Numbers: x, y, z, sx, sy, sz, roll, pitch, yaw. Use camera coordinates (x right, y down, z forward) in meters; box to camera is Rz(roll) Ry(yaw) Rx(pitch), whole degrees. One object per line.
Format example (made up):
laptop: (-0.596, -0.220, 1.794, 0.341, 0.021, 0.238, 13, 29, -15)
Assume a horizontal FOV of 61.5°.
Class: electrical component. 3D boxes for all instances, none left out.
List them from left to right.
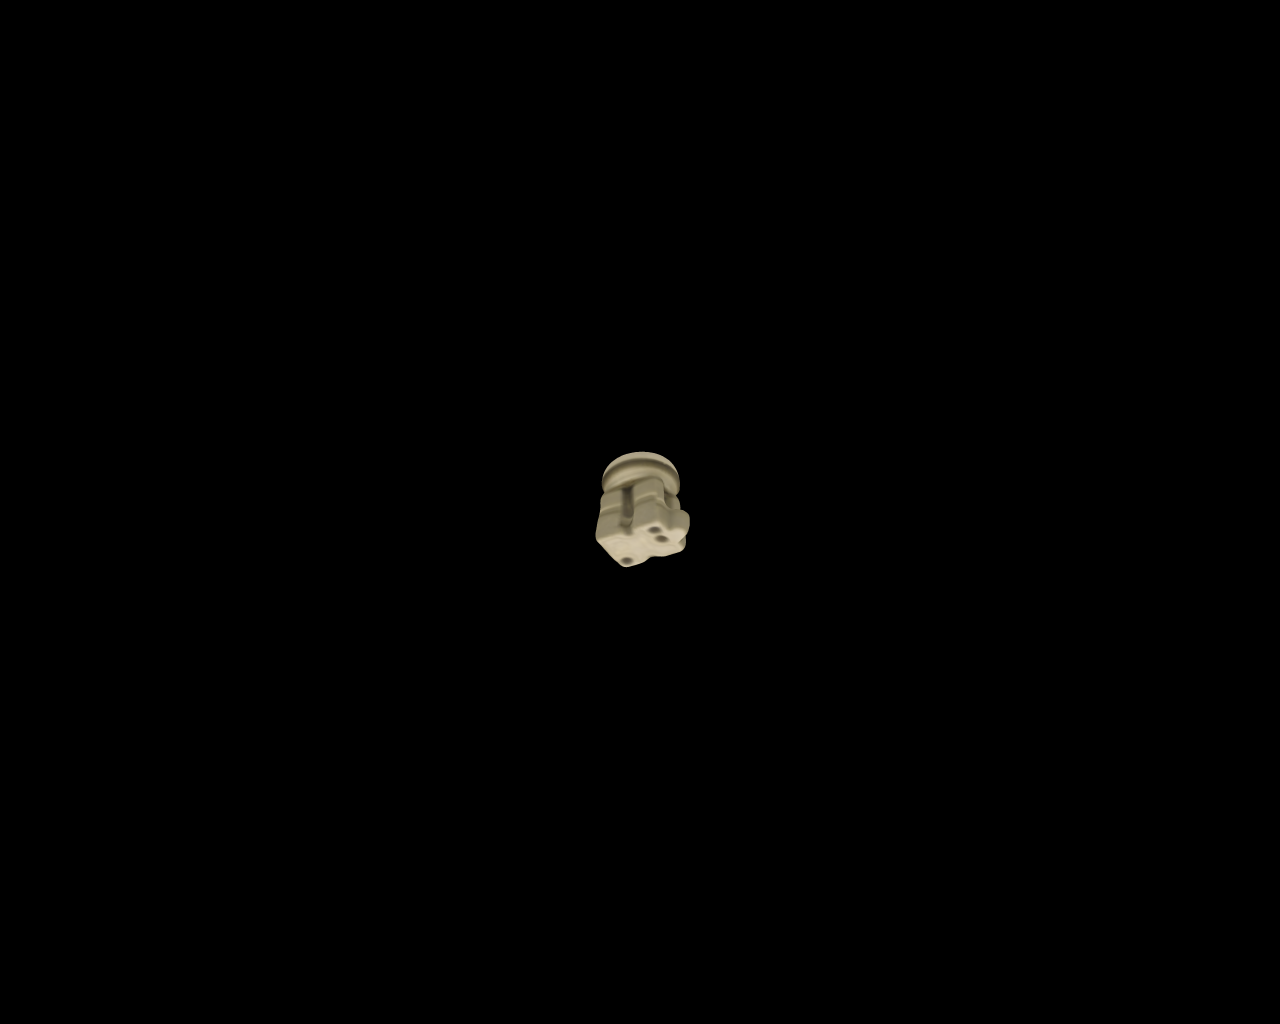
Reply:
electrical component: (0.001, -0.003, 0.650, 0.066, 0.055, 0.048, -17, -40, 22)
